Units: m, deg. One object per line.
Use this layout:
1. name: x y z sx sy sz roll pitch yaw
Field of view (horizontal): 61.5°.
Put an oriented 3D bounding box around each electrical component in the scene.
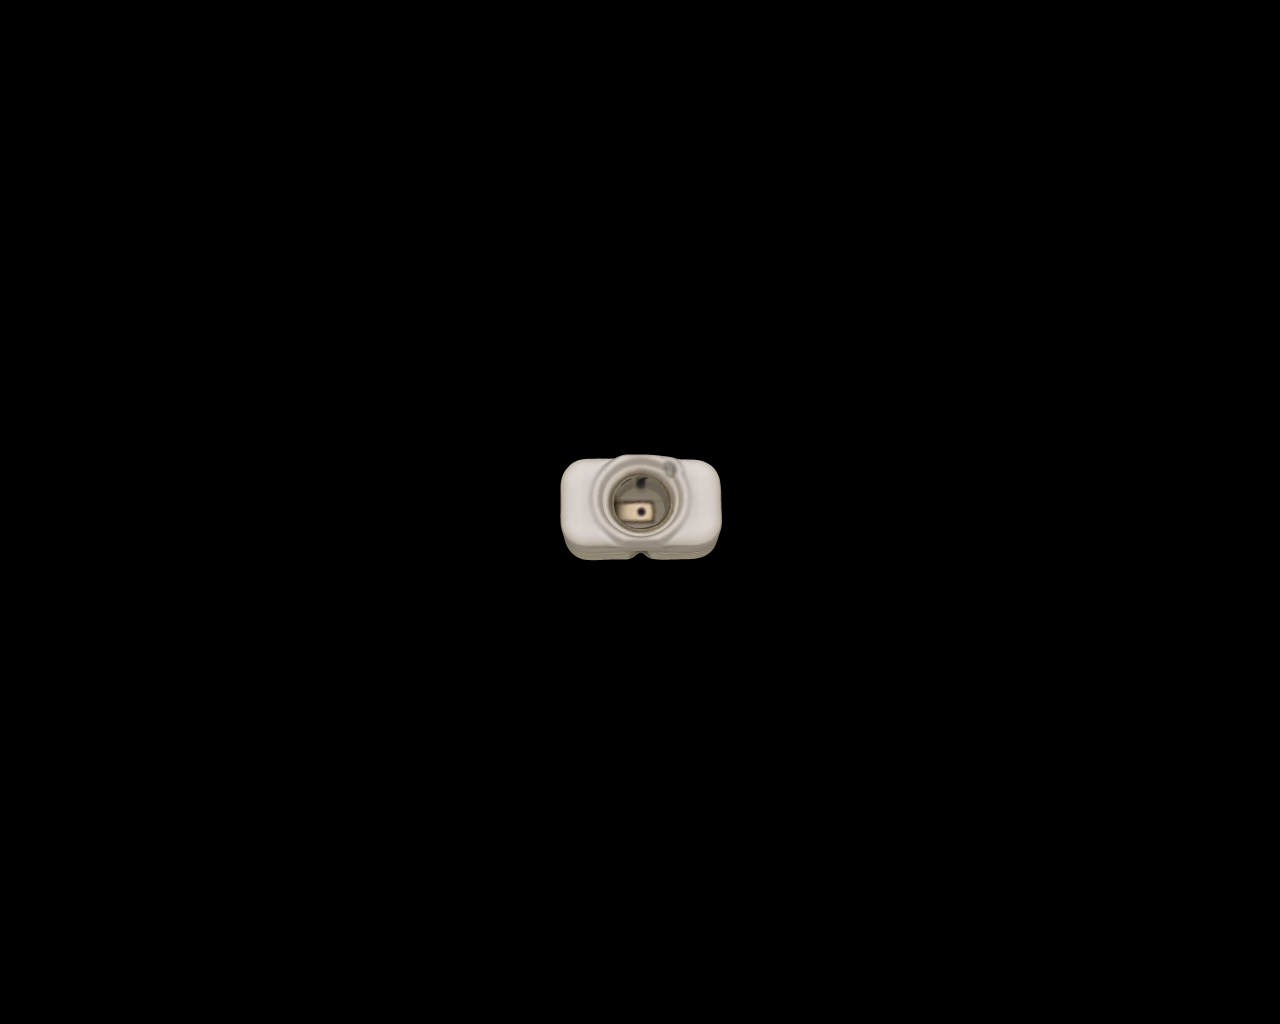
1. electrical component: 0.001 -0.003 0.650 0.095 0.054 0.059 0 -13 0
